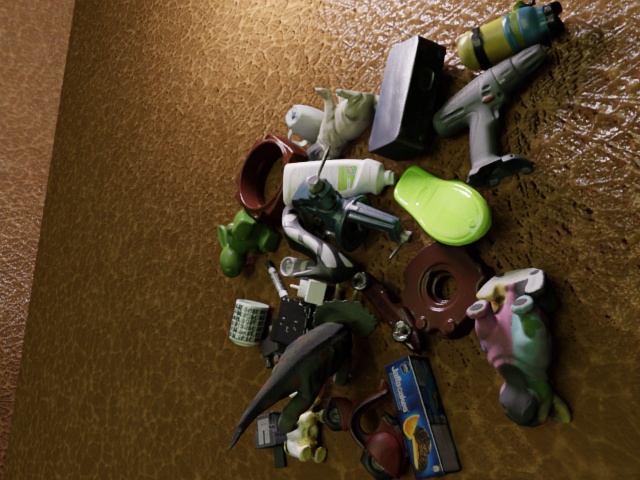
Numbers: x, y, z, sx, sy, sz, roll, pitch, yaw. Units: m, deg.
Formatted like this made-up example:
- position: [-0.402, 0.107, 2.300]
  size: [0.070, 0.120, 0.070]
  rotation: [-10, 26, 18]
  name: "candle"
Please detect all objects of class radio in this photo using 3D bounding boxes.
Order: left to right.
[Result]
- position: [0.174, -0.282, 1.080]
  size: [0.131, 0.073, 0.229]
  rotation: [-177, 99, -69]
  name: "radio"

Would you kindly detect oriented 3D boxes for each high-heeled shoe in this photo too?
- position: [-0.002, -0.004, 1.184]
  size: [0.145, 0.086, 0.249]
  rotation: [-12, 50, 0]
  name: "high-heeled shoe"

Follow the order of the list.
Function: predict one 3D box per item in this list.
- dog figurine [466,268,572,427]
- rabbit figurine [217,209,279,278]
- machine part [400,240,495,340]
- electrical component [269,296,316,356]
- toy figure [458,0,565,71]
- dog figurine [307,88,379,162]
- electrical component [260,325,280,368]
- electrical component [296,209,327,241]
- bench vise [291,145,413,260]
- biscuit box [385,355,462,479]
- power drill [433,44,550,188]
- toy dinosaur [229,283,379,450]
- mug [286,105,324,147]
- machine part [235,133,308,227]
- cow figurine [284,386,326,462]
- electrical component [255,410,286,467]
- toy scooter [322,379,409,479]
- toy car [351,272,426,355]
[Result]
- position: [0.317, 0.173, 0.824]
  size: [0.109, 0.191, 0.219]
  rotation: [-13, 104, 39]
  name: "dog figurine"
- position: [-0.212, 0.009, 1.378]
  size: [0.170, 0.121, 0.159]
  rotation: [-58, 39, 12]
  name: "rabbit figurine"
- position: [0.227, 0.086, 0.964]
  size: [0.179, 0.056, 0.179]
  rotation: [-16, 66, 41]
  name: "machine part"
- position: [-0.052, 0.200, 1.209]
  size: [0.115, 0.058, 0.134]
  rotation: [4, 81, 47]
  name: "electrical component"
- position: [0.335, -0.366, 0.961]
  size: [0.180, 0.089, 0.082]
  rotation: [-14, 63, 45]
  name: "toy figure"
- position: [0.059, -0.236, 1.209]
  size: [0.173, 0.121, 0.190]
  rotation: [19, 106, 49]
  name: "dog figurine"
- position: [-0.117, 0.254, 1.283]
  size: [0.063, 0.021, 0.094]
  rotation: [-33, 57, 35]
  name: "electrical component"
- position: [-0.013, -0.048, 1.254]
  size: [0.102, 0.045, 0.078]
  rotation: [21, 122, 49]
  name: "electrical component"
- position: [0.070, -0.051, 1.072]
  size: [0.241, 0.223, 0.129]
  rotation: [20, 60, 30]
  name: "bench vise"
- position: [0.179, 0.307, 0.944]
  size: [0.063, 0.059, 0.203]
  rotation: [-34, 56, 34]
  name: "biscuit box"
- position: [0.312, -0.209, 0.947]
  size: [0.232, 0.086, 0.207]
  rotation: [-25, 66, 40]
  name: "power drill"
- position: [-0.012, 0.218, 0.997]
  size: [0.131, 0.405, 0.192]
  rotation: [23, 117, 20]
  name: "toy dinosaur"
- position: [-0.037, -0.274, 1.294]
  size: [0.109, 0.107, 0.081]
  rotation: [-34, 55, 31]
  name: "mug"
- position: [-0.119, -0.153, 1.357]
  size: [0.202, 0.087, 0.201]
  rotation: [44, 110, 44]
  name: "machine part"
- position: [-0.032, 0.374, 1.135]
  size: [0.098, 0.068, 0.167]
  rotation: [-8, 72, 50]
  name: "cow figurine"
- position: [-0.108, 0.445, 1.201]
  size: [0.075, 0.047, 0.119]
  rotation: [-24, 61, 39]
  name: "electrical component"
- position: [0.105, 0.339, 0.989]
  size: [0.135, 0.075, 0.184]
  rotation: [-44, 71, -6]
  name: "toy scooter"
- position: [0.133, 0.134, 1.017]
  size: [0.053, 0.089, 0.202]
  rotation: [-42, 50, 3]
  name: "toy car"
